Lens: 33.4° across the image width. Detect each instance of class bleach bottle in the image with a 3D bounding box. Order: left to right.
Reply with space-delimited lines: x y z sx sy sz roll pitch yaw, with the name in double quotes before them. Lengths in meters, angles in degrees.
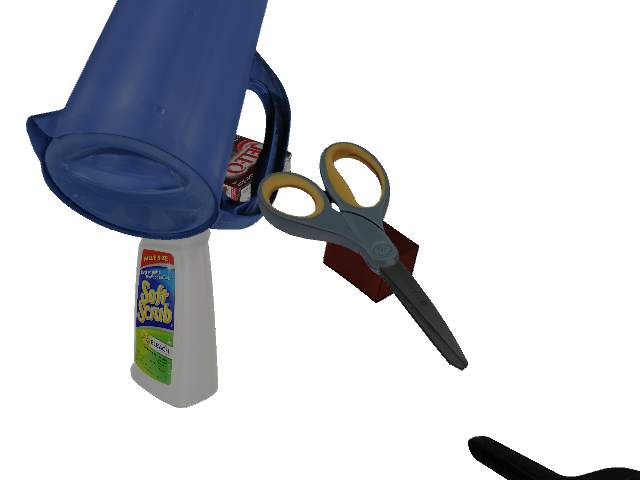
"bleach bottle" -0.153 0.043 1.098 0.067 0.251 0.103 -21 34 -39

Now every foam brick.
"foam brick" 0.050 0.014 1.060 0.052 0.051 0.078 -27 50 -37

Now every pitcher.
"pitcher" -0.105 -0.127 0.825 0.145 0.242 0.149 -1 -33 24

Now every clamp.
"clamp" 0.202 0.229 0.862 0.210 0.036 0.164 2 36 24

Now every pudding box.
"pudding box" -0.101 -0.083 1.292 0.090 0.039 0.113 19 39 26

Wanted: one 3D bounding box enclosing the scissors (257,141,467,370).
"scissors" 0.017 0.008 0.654 0.096 0.016 0.202 -8 44 -6
